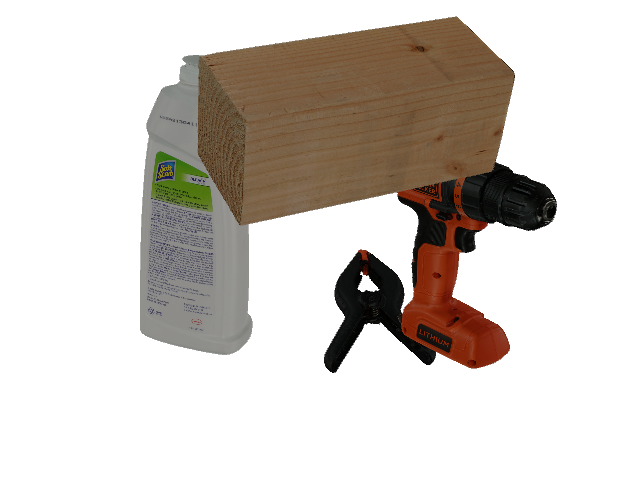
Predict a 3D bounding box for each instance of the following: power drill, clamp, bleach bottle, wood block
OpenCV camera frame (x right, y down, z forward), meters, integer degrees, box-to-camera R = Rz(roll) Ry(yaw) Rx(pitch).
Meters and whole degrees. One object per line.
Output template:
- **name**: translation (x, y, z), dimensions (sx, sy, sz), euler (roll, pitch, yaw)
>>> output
- **power drill**: translation (0.129, 0.014, 0.939), dimensions (0.057, 0.188, 0.185), euler (-18, 27, -33)
- **clamp**: translation (0.068, 0.080, 1.195), dimensions (0.120, 0.171, 0.039), euler (6, -43, -1)
- **bleach bottle**: translation (-0.102, -0.031, 0.913), dimensions (0.103, 0.251, 0.068), euler (11, 24, 11)
- **wood block**: translation (0.023, -0.090, 0.770), dimensions (0.205, 0.090, 0.091), euler (-13, 44, -21)
